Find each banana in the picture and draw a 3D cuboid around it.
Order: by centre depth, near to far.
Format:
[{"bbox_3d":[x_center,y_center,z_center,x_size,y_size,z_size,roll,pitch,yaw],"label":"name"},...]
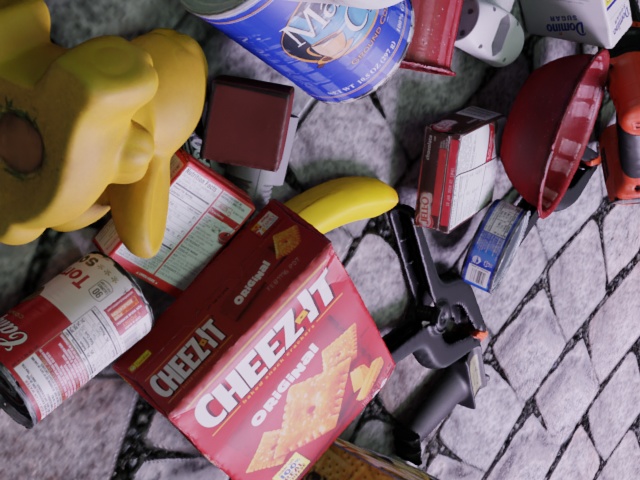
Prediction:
[{"bbox_3d":[-0.008,-0.009,0.849,0.197,0.037,0.070,-36,149,-30],"label":"banana"}]

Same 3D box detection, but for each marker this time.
[{"bbox_3d":[-0.086,-0.059,0.748,0.020,0.020,0.121,-33,130,-33],"label":"marker"}]

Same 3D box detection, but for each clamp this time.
[{"bbox_3d":[0.101,0.059,0.997,0.209,0.036,0.164,13,91,-53],"label":"clamp"},{"bbox_3d":[0.221,-0.067,1.070,0.171,0.039,0.120,-35,131,-34],"label":"clamp"}]

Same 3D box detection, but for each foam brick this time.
[{"bbox_3d":[-0.047,-0.079,0.708,0.078,0.053,0.051,-83,-177,-78],"label":"foam brick"}]

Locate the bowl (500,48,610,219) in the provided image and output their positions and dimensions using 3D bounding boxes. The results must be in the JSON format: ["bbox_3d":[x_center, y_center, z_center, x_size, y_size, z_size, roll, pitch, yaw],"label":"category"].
[{"bbox_3d":[0.206,-0.103,0.965,0.162,0.055,0.162,-51,154,-37],"label":"bowl"}]

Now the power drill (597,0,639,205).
[{"bbox_3d":[0.309,-0.140,1.078,0.187,0.057,0.184,67,20,-51],"label":"power drill"}]

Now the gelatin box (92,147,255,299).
[{"bbox_3d":[-0.098,-0.012,0.730,0.089,0.030,0.073,-50,136,5],"label":"gelatin box"}]

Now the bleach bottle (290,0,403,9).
[{"bbox_3d":[-0.039,-0.162,0.570,0.102,0.251,0.068,-27,126,-37],"label":"bleach bottle"}]

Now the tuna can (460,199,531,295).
[{"bbox_3d":[0.163,0.006,0.993,0.086,0.034,0.086,-56,162,-29],"label":"tuna can"}]

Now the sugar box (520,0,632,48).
[{"bbox_3d":[0.212,-0.254,0.926,0.048,0.093,0.176,-50,138,-22],"label":"sugar box"}]

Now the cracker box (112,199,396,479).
[{"bbox_3d":[-0.036,0.096,0.802,0.164,0.072,0.213,-47,148,-13],"label":"cracker box"}]

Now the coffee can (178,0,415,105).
[{"bbox_3d":[-0.015,-0.164,0.711,0.140,0.103,0.103,28,87,-50],"label":"coffee can"}]

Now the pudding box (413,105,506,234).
[{"bbox_3d":[0.124,-0.064,0.943,0.113,0.039,0.090,-27,128,-55],"label":"pudding box"}]

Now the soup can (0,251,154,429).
[{"bbox_3d":[-0.165,0.062,0.681,0.102,0.069,0.068,-40,133,-29],"label":"soup can"}]

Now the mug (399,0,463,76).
[{"bbox_3d":[0.067,-0.174,0.819,0.117,0.093,0.081,-25,126,-77],"label":"mug"}]
